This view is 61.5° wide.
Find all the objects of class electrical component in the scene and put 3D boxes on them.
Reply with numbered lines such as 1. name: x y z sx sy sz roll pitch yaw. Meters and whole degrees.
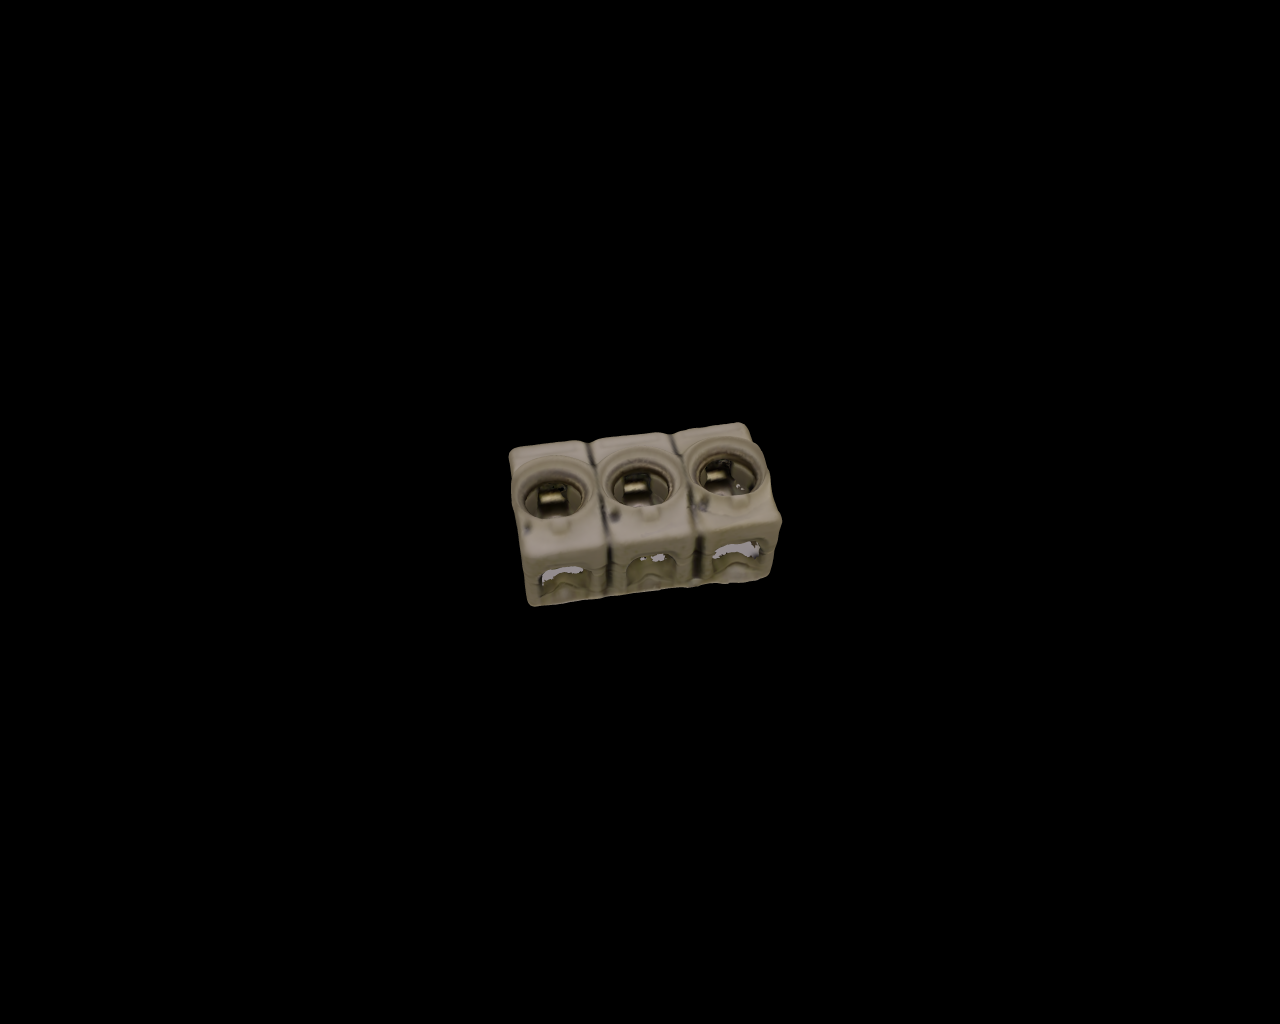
1. electrical component: 0.001 -0.003 0.650 0.150 0.090 0.061 -7 -40 -6
